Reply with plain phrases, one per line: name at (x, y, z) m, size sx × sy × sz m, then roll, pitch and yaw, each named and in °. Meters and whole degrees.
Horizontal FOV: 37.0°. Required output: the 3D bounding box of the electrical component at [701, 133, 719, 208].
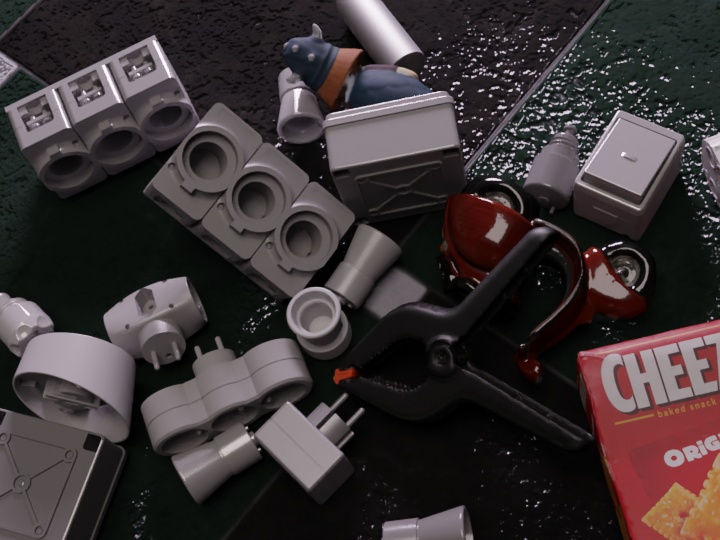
electrical component at (0.310, -0.078, 0.858) m, size 0.051 × 0.080 × 0.080 m, roll -20°, pitch 62°, yaw 7°

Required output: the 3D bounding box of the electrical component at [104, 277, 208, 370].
electrical component at (-0.168, 0.052, 0.903) m, size 0.077 × 0.043 × 0.079 m, roll -25°, pitch 44°, yaw -1°

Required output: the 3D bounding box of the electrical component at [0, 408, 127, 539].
electrical component at (-0.259, 0.177, 0.860) m, size 0.109 × 0.056 × 0.108 m, roll 11°, pitch 67°, yaw 16°

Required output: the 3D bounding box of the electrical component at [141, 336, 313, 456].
electrical component at (-0.114, 0.089, 0.876) m, size 0.138 × 0.052 × 0.073 m, roll -25°, pitch 63°, yaw 0°

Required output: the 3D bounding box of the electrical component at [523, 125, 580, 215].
electrical component at (0.167, -0.088, 0.912) m, size 0.040 × 0.040 × 0.078 m, roll 17°, pitch 69°, yaw 18°

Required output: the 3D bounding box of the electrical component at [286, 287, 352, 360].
electrical component at (-0.032, 0.045, 0.880) m, size 0.045 × 0.055 × 0.045 m, roll -4°, pitch 64°, yaw 9°

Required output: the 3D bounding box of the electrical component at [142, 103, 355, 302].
electrical component at (-0.091, -0.055, 0.894) m, size 0.150 × 0.062 × 0.089 m, roll 39°, pitch 75°, yaw -12°

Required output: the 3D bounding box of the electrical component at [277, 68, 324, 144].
electrical component at (-0.056, -0.155, 0.990) m, size 0.044 × 0.044 × 0.065 m, roll -11°, pitch 59°, yaw 6°

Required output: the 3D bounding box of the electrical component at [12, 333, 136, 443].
electrical component at (-0.231, 0.095, 0.874) m, size 0.099 × 0.099 × 0.064 m, roll -1°, pitch 58°, yaw 11°

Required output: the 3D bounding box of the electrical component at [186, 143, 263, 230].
electrical component at (-0.130, -0.079, 0.956) m, size 0.062 × 0.061 × 0.096 m, roll 24°, pitch 71°, yaw 21°

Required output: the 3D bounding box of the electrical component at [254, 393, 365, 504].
electrical component at (-0.030, 0.130, 0.843) m, size 0.077 × 0.047 × 0.066 m, roll -45°, pitch 65°, yaw -11°

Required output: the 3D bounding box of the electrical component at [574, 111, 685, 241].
electrical component at (0.225, -0.085, 0.888) m, size 0.062 × 0.061 × 0.096 m, roll 27°, pitch 73°, yaw 22°

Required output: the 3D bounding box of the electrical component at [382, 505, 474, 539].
electrical component at (0.049, 0.201, 0.798) m, size 0.065 × 0.044 × 0.044 m, roll -10°, pitch 63°, yaw 12°

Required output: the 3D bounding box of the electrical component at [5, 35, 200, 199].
electrical component at (-0.231, -0.135, 0.986) m, size 0.150 × 0.089 × 0.061 m, roll -26°, pitch 63°, yaw -2°

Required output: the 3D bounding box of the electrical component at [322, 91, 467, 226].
electrical component at (0.033, -0.091, 0.903) m, size 0.109 × 0.108 × 0.056 m, roll -11°, pitch 66°, yaw 6°

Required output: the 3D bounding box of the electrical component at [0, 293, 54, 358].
electrical component at (-0.299, 0.045, 0.940) m, size 0.043 × 0.043 × 0.062 m, roll -44°, pitch 63°, yaw -11°

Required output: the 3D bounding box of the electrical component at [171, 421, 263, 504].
electrical component at (-0.111, 0.150, 0.854) m, size 0.065 × 0.044 × 0.044 m, roll -31°, pitch 63°, yaw -10°

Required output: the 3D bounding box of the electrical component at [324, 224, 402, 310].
electrical component at (0.000, 0.000, 0.904) m, size 0.044 × 0.044 × 0.065 m, roll 30°, pitch 78°, yaw 22°
